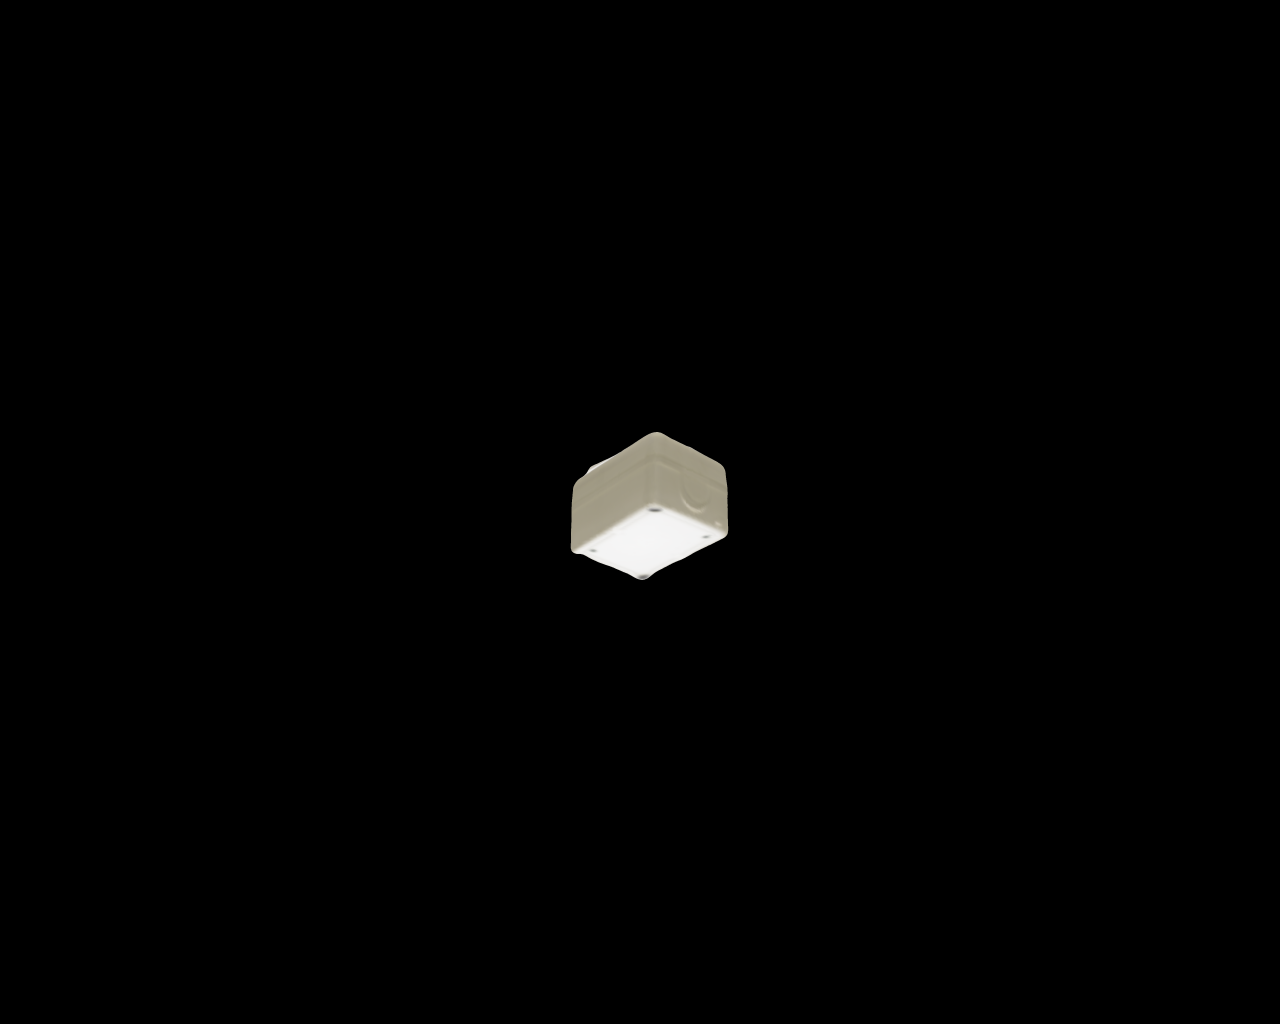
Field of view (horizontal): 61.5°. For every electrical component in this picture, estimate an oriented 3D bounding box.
[{"bbox_3d":[0.001,-0.003,0.650,0.062,0.061,0.096,24,-38,-34],"label":"electrical component"}]
